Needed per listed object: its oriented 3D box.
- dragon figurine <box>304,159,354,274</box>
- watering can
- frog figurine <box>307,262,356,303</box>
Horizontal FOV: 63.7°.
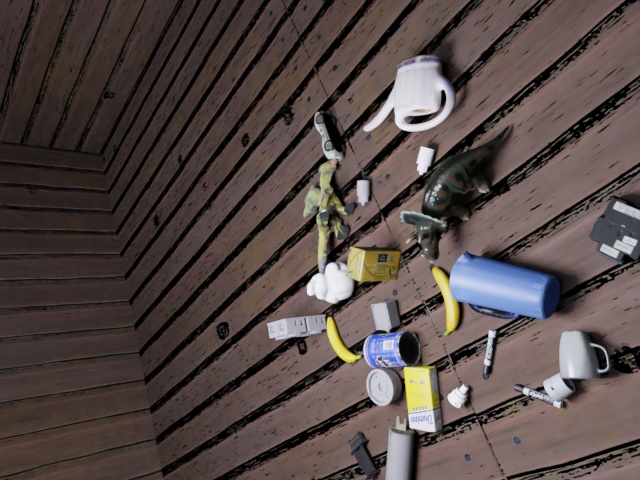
[{"bbox_3d":[0.006,-0.093,1.857,0.245,0.122,0.407,35,112,62],"label":"dragon figurine"},{"bbox_3d":[0.263,-0.440,1.568,0.348,0.104,0.224,5,90,48],"label":"watering can"},{"bbox_3d":[0.037,0.142,1.732,0.123,0.159,0.137,15,99,46],"label":"frog figurine"}]
